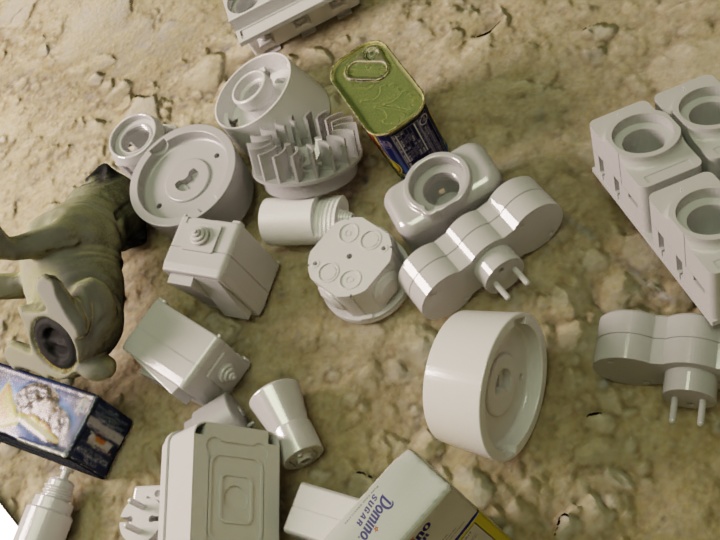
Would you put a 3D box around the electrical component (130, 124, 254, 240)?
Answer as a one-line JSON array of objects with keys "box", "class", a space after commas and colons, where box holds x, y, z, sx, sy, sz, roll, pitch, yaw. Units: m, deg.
[{"box": [-0.150, -0.073, 0.994, 0.108, 0.060, 0.108, -10, 60, 18], "class": "electrical component"}]

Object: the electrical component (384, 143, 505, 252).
[{"box": [0.072, -0.058, 0.891, 0.095, 0.059, 0.053, -30, 55, 5], "class": "electrical component"}]

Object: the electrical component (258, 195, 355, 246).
[{"box": [-0.043, -0.044, 0.942, 0.081, 0.043, 0.043, -1, 63, 23], "class": "electrical component"}]

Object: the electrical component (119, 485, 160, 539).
[{"box": [-0.161, 0.199, 0.838, 0.047, 0.076, 0.065, -6, 61, 20], "class": "electrical component"}]

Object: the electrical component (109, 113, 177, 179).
[{"box": [-0.206, -0.115, 1.044, 0.058, 0.057, 0.078, 8, 66, 27], "class": "electrical component"}]

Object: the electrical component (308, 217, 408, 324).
[{"box": [0.000, 0.000, 0.895, 0.080, 0.051, 0.080, -10, 59, 18], "class": "electrical component"}]

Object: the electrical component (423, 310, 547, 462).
[{"box": [0.086, 0.080, 0.783, 0.060, 0.108, 0.108, 8, 66, 33], "class": "electrical component"}]

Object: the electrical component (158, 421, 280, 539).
[{"box": [-0.108, 0.178, 0.814, 0.057, 0.078, 0.113, -29, 54, 48], "class": "electrical component"}]

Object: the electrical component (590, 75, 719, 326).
[{"box": [0.255, -0.060, 0.780, 0.105, 0.060, 0.186, -22, 44, -2], "class": "electrical component"}]

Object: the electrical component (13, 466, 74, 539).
[{"box": [-0.260, 0.203, 0.900, 0.040, 0.040, 0.078, 6, 66, 26], "class": "electrical component"}]

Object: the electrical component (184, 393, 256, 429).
[{"box": [-0.126, 0.133, 0.882, 0.078, 0.040, 0.040, -32, 55, 4], "class": "electrical component"}]

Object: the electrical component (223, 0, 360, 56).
[{"box": [-0.067, -0.268, 1.065, 0.121, 0.063, 0.078, -25, 56, 9], "class": "electrical component"}]

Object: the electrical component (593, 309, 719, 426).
[{"box": [0.232, 0.074, 0.753, 0.138, 0.052, 0.073, 3, 64, 25], "class": "electrical component"}]

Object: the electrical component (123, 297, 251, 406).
[{"box": [-0.144, 0.078, 0.907, 0.096, 0.061, 0.061, 27, 76, 32], "class": "electrical component"}]

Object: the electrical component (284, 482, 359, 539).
[{"box": [-0.021, 0.206, 0.793, 0.066, 0.047, 0.076, 10, 68, 28], "class": "electrical component"}]

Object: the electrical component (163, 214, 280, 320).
[{"box": [-0.122, -0.003, 0.921, 0.062, 0.096, 0.061, 9, 68, 27], "class": "electrical component"}]

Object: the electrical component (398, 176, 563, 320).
[{"box": [0.105, -0.007, 0.852, 0.138, 0.052, 0.073, -37, 55, 0], "class": "electrical component"}]

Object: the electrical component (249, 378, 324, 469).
[{"box": [-0.056, 0.125, 0.857, 0.044, 0.044, 0.065, -32, 60, 4], "class": "electrical component"}]

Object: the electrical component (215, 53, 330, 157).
[{"box": [-0.086, -0.156, 1.025, 0.099, 0.064, 0.099, -21, 48, 26], "class": "electrical component"}]
